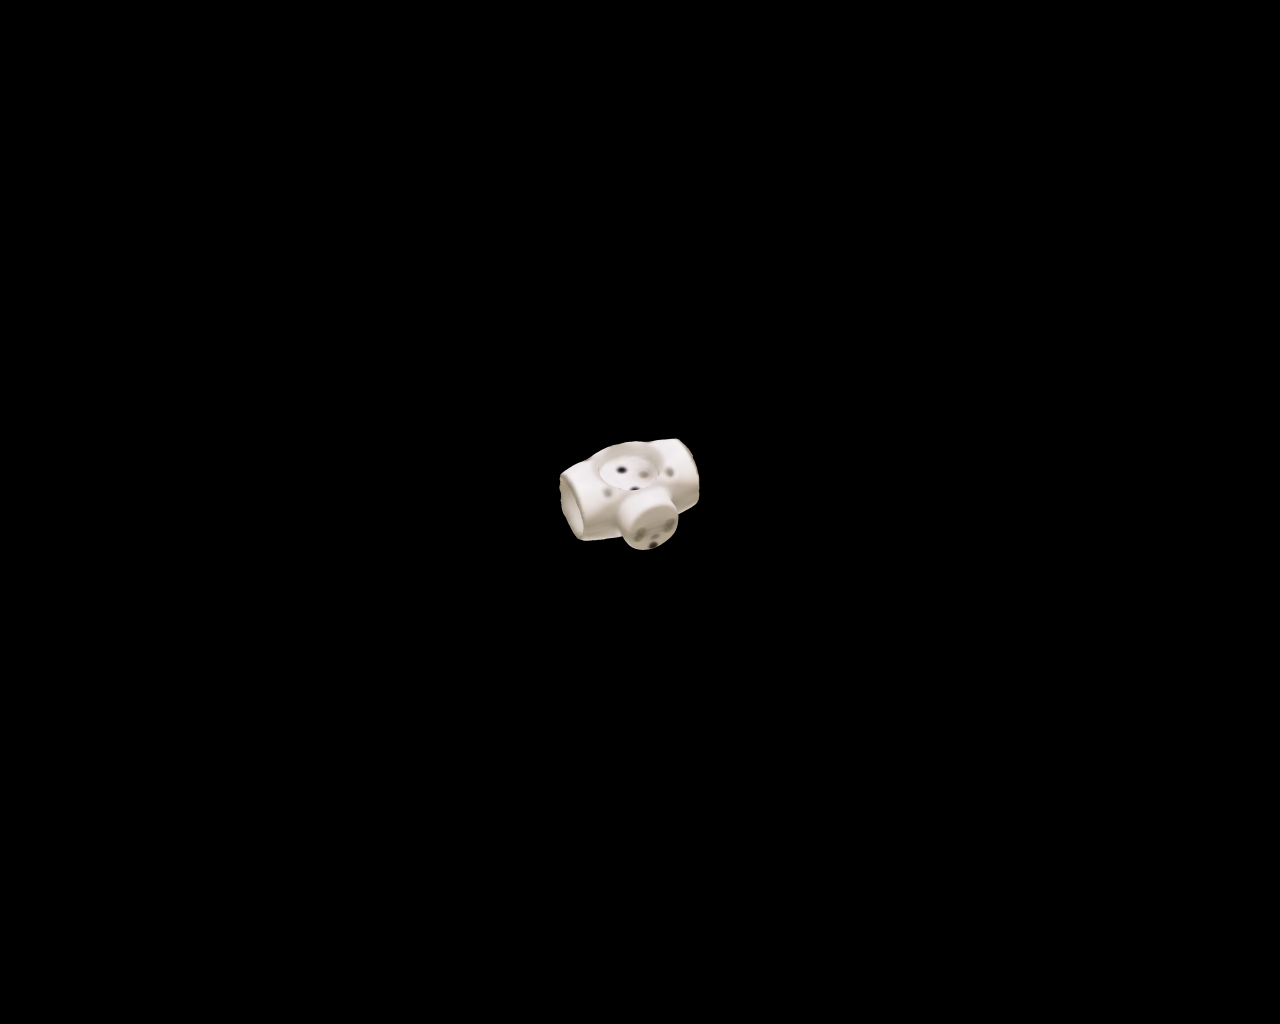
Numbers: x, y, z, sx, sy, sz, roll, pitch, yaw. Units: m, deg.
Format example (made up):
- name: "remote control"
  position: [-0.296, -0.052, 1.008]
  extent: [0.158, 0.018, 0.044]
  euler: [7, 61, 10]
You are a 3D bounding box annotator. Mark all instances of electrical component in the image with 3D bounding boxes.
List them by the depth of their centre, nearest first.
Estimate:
- name: "electrical component"
  position: [0.001, -0.003, 0.650]
  extent: [0.077, 0.044, 0.079]
  euler: [-17, 48, -16]
